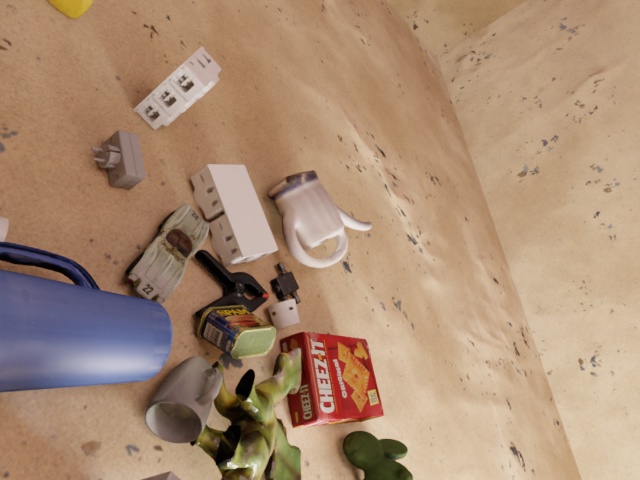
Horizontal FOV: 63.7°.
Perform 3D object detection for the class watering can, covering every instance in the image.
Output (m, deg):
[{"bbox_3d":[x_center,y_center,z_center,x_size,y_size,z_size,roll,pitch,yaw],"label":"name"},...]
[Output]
[{"bbox_3d":[0.004,-0.061,1.211,0.103,0.224,0.352,-29,1,33],"label":"watering can"}]

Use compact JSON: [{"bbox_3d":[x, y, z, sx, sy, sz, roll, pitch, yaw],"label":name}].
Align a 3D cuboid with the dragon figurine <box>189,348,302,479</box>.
[{"bbox_3d":[-0.089,0.333,0.782,0.121,0.421,0.239,-20,-51,27],"label":"dragon figurine"}]
